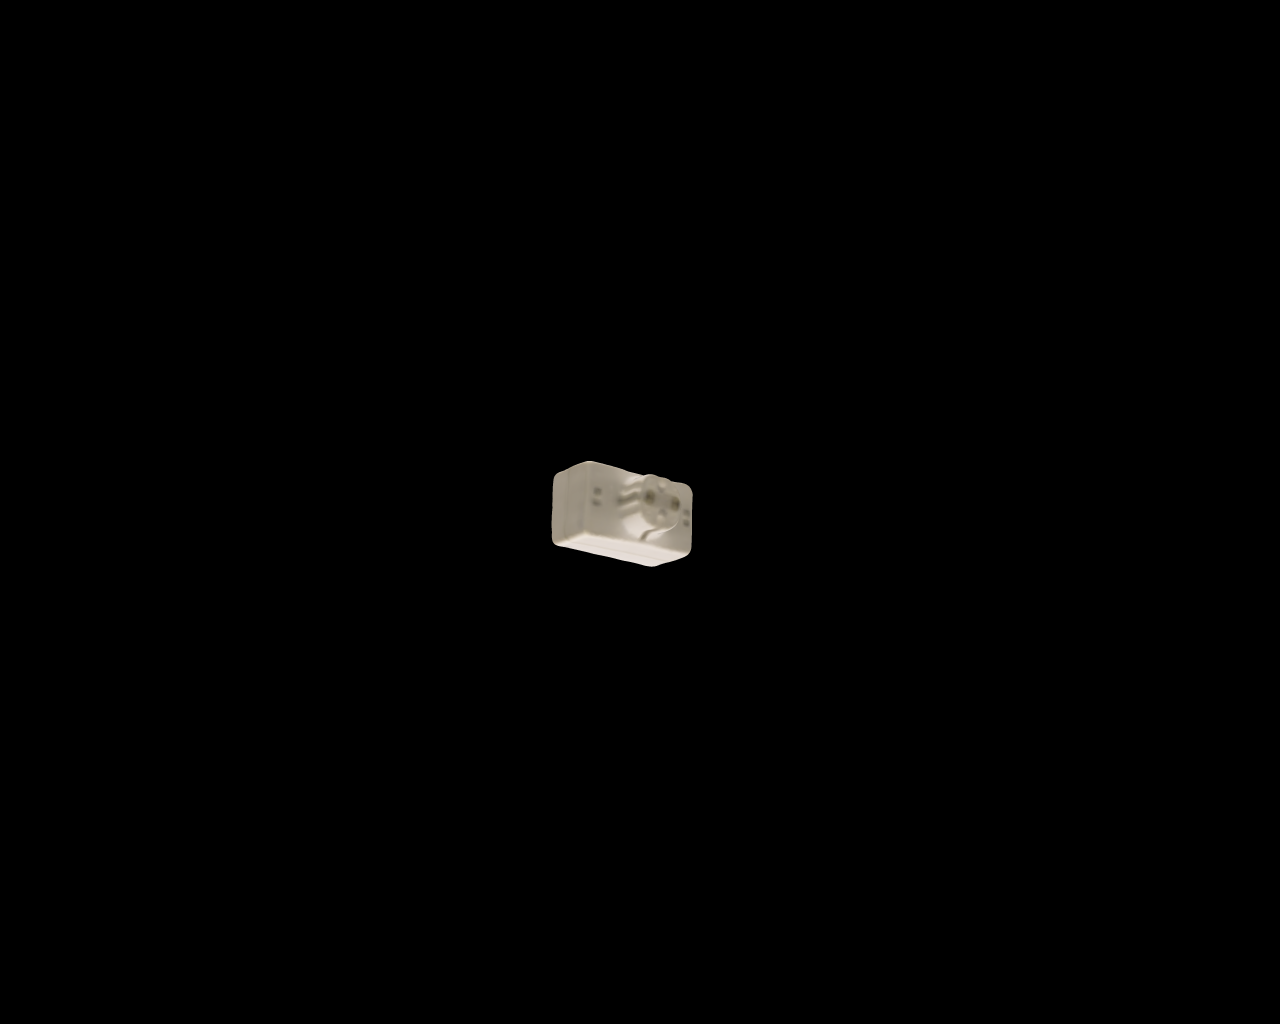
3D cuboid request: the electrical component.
[{"bbox_3d":[0.001,-0.003,0.650,0.083,0.047,0.075,13,-22,-36],"label":"electrical component"}]
